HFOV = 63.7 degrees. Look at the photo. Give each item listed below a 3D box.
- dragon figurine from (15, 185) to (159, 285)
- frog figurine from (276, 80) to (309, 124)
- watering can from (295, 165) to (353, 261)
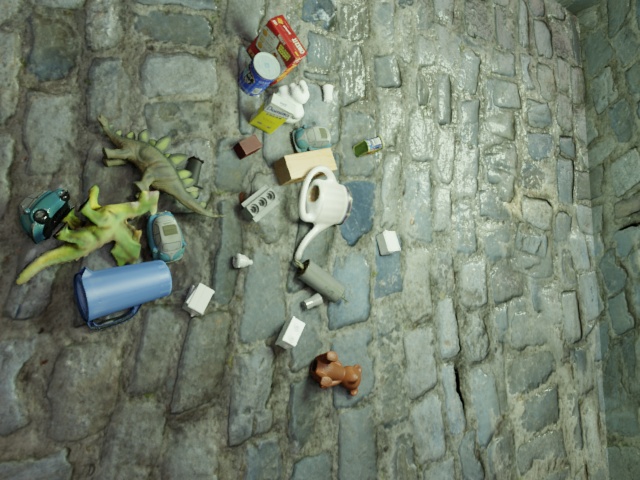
[{"bbox_3d":[-0.606,0.006,1.434,0.239,0.123,0.414,44,74,-34],"label":"dragon figurine"},{"bbox_3d":[-0.101,-0.506,1.885,0.124,0.158,0.137,-22,89,-33],"label":"frog figurine"},{"bbox_3d":[0.006,-0.094,1.862,0.224,0.104,0.347,7,94,-42],"label":"watering can"}]
